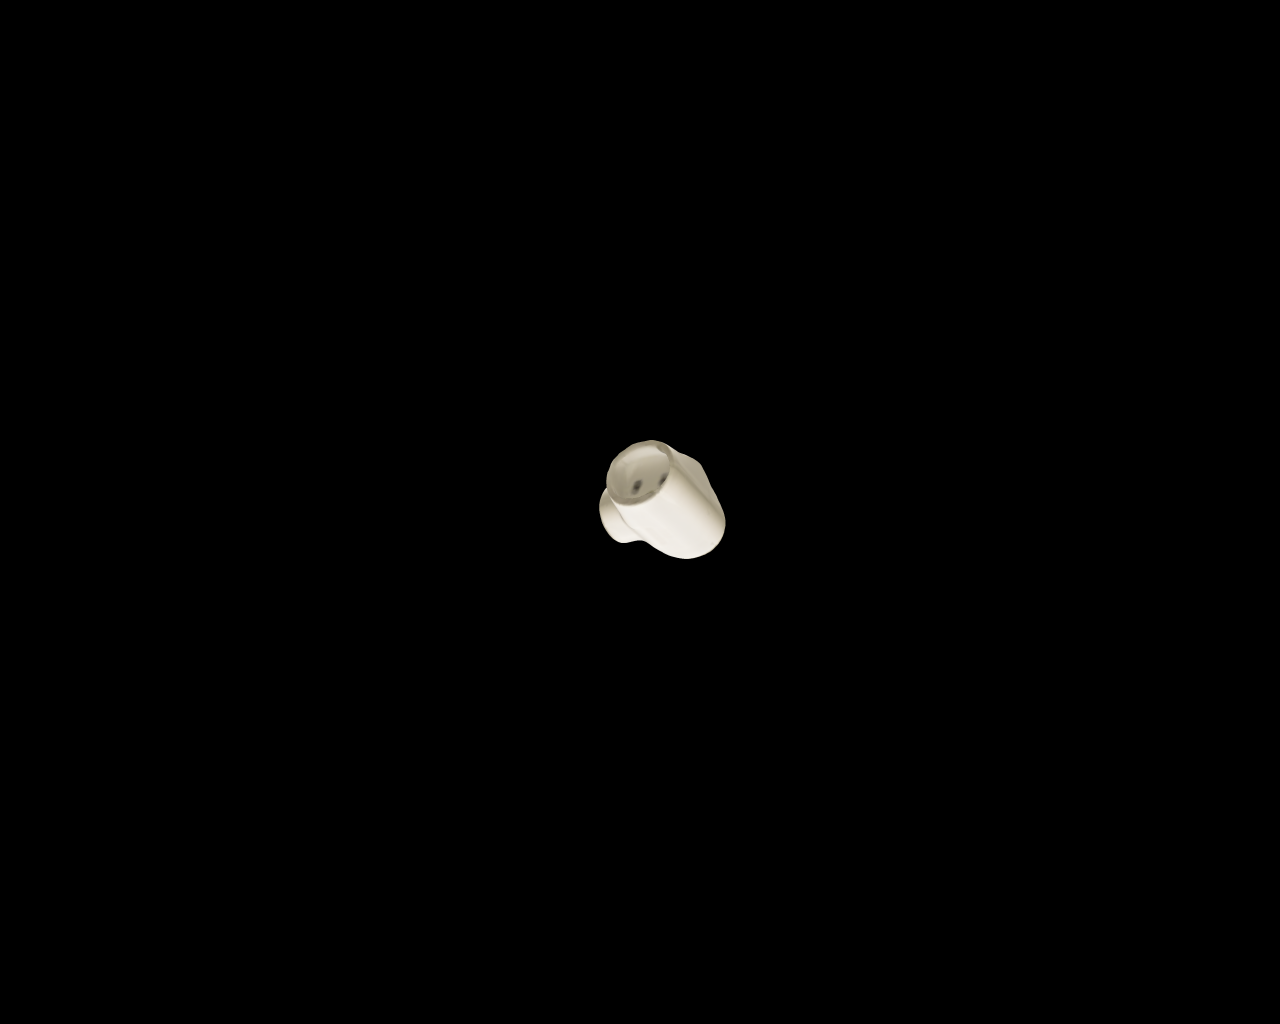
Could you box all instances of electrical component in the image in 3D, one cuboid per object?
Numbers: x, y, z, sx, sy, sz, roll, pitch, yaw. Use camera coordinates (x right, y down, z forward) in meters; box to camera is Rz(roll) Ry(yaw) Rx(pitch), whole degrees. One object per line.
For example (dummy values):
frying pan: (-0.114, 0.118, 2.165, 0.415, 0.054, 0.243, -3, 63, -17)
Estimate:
electrical component: (0.001, -0.003, 0.650, 0.079, 0.043, 0.077, -14, -32, 24)
